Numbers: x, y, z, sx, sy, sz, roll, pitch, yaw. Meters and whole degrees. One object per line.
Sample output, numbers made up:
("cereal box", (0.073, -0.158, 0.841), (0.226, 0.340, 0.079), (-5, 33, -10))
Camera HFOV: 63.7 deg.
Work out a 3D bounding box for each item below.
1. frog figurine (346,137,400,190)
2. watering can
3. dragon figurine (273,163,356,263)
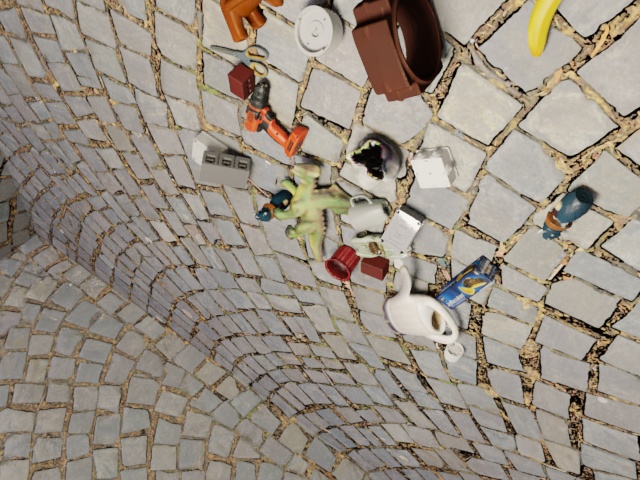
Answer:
("frog figurine", (0.142, -0.192, 1.336), (0.138, 0.123, 0.158), (18, 175, 16))
("watering can", (0.281, 0.202, 1.576), (0.223, 0.106, 0.343), (-13, 125, 48))
("dragon figurine", (0.005, -0.079, 1.564), (0.242, 0.125, 0.402), (-5, 134, 34))
